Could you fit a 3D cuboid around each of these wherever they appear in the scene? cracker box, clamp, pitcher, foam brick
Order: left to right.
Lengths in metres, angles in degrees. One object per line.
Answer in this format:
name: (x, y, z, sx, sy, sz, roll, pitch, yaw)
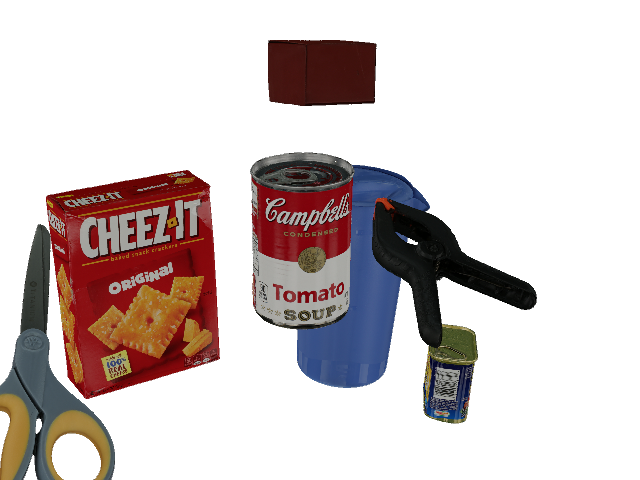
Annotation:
cracker box: (-0.197, 0.046, 1.151, 0.163, 0.214, 0.072, -13, 24, -28)
foam brick: (0.002, -0.140, 0.890, 0.078, 0.051, 0.053, -8, 16, -37)
pitcher: (0.022, 0.041, 1.228, 0.144, 0.243, 0.149, -17, 31, -41)
clamp: (0.110, 0.020, 0.953, 0.120, 0.039, 0.171, -7, 46, -27)

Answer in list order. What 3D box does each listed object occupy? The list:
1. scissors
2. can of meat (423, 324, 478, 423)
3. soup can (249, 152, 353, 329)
scissors: (-0.150, 0.074, 0.619, 0.096, 0.201, 0.016, 17, -44, -5)
can of meat: (0.154, 0.159, 1.279, 0.057, 0.084, 0.102, 7, 19, 3)
soup can: (-0.013, 0.000, 0.715, 0.068, 0.102, 0.068, 1, 23, 0)
